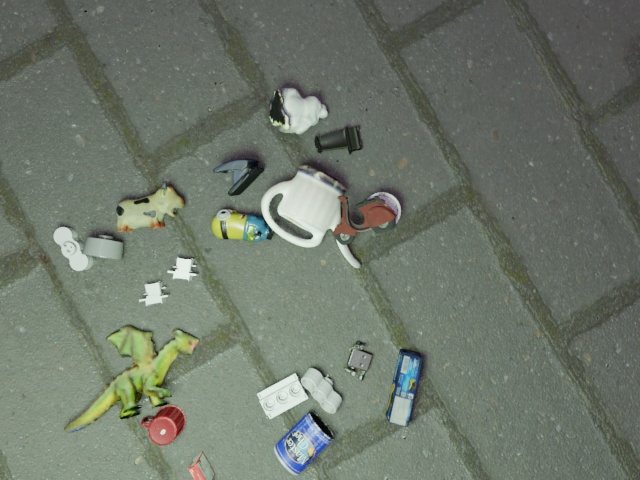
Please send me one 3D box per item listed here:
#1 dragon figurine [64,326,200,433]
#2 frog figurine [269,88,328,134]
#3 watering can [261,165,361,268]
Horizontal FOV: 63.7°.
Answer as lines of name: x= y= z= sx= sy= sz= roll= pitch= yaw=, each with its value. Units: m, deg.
dragon figurine: x=-0.539 y=0.368 z=1.457 sx=0.411 sy=0.120 sz=0.246 roll=-16 pitch=71 yaw=-4
frog figurine: x=-0.064 y=-0.380 z=1.506 sx=0.161 sy=0.121 sz=0.138 roll=-18 pitch=78 yaw=-37
watering can: x=0.005 y=-0.075 z=1.481 sx=0.346 sy=0.104 sz=0.225 roll=28 pitch=84 yaw=-15
